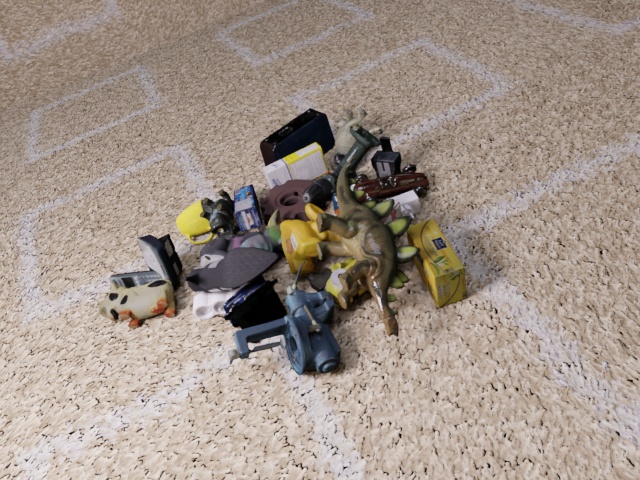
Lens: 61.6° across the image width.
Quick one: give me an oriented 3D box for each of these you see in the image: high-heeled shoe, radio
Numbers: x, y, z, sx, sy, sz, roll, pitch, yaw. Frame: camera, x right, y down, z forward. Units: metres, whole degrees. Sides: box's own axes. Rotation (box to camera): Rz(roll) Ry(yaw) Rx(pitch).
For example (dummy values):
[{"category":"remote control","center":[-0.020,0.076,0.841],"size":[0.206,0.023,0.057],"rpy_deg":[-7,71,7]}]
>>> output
[{"category":"high-heeled shoe","center":[-0.190,0.072,1.202],"size":[0.249,0.145,0.086],"rpy_deg":[-11,82,12]},{"category":"radio","center":[-0.067,-0.285,1.609],"size":[0.229,0.130,0.073],"rpy_deg":[-41,46,-23]}]

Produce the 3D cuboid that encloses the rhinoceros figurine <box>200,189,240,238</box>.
[{"category":"rhinoceros figurine","center":[-0.262,-0.049,1.438],"size":[0.073,0.112,0.190],"rpy_deg":[-25,41,11]}]

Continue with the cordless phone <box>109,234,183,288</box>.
[{"category":"cordless phone","center":[-0.455,0.062,1.356],"size":[0.184,0.146,0.089],"rpy_deg":[-9,33,8]}]

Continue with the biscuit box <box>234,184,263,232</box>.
[{"category":"biscuit box","center":[-0.197,-0.089,1.457],"size":[0.059,0.062,0.203],"rpy_deg":[-18,23,-1]}]

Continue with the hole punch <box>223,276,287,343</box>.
[{"category":"hole punch","center":[-0.150,0.144,1.179],"size":[0.142,0.115,0.092],"rpy_deg":[-35,35,-19]}]

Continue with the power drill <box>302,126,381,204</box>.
[{"category":"power drill","center":[0.060,-0.185,1.373],"size":[0.086,0.207,0.232],"rpy_deg":[36,25,16]}]

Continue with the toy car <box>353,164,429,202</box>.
[{"category":"toy car","center":[0.183,-0.141,1.373],"size":[0.202,0.053,0.089],"rpy_deg":[-13,58,-10]}]

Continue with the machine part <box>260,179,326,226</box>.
[{"category":"machine part","center":[-0.074,-0.098,1.461],"size":[0.179,0.055,0.179],"rpy_deg":[-10,41,9]}]

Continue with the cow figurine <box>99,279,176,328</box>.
[{"category":"cow figurine","center":[-0.449,0.146,1.312],"size":[0.195,0.085,0.127],"rpy_deg":[-17,46,7]}]

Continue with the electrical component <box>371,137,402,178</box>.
[{"category":"electrical component","center":[0.180,-0.214,1.443],"size":[0.075,0.119,0.048],"rpy_deg":[12,49,28]}]

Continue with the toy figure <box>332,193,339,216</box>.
[{"category":"toy figure","center":[0.082,-0.058,1.324],"size":[0.155,0.064,0.058],"rpy_deg":[40,83,24]}]

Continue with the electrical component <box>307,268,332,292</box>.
[{"category":"electrical component","center":[0.013,0.093,1.237],"size":[0.063,0.021,0.094],"rpy_deg":[-39,43,-22]}]

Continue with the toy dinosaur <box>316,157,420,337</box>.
[{"category":"toy dinosaur","center":[0.091,-0.009,1.136],"size":[0.199,0.105,0.472],"rpy_deg":[-9,55,-16]}]

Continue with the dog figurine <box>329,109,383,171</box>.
[{"category":"dog figurine","center":[0.070,-0.279,1.588],"size":[0.190,0.121,0.172],"rpy_deg":[-53,14,-11]}]

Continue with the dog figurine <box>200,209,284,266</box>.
[{"category":"dog figurine","center":[-0.170,0.011,1.333],"size":[0.192,0.108,0.219],"rpy_deg":[17,46,18]}]

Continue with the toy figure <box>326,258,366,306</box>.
[{"category":"toy figure","center":[0.094,0.077,1.181],"size":[0.180,0.089,0.082],"rpy_deg":[-34,46,-28]}]

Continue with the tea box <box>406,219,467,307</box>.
[{"category":"tea box","center":[0.246,0.047,1.141],"size":[0.068,0.098,0.170],"rpy_deg":[-18,38,0]}]

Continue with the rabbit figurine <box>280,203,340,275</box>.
[{"category":"rabbit figurine","center":[-0.003,-0.004,1.295],"size":[0.173,0.121,0.162],"rpy_deg":[-9,43,-20]}]

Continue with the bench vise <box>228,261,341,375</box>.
[{"category":"bench vise","center":[-0.072,0.182,1.080],"size":[0.241,0.128,0.224],"rpy_deg":[-12,57,-20]}]
